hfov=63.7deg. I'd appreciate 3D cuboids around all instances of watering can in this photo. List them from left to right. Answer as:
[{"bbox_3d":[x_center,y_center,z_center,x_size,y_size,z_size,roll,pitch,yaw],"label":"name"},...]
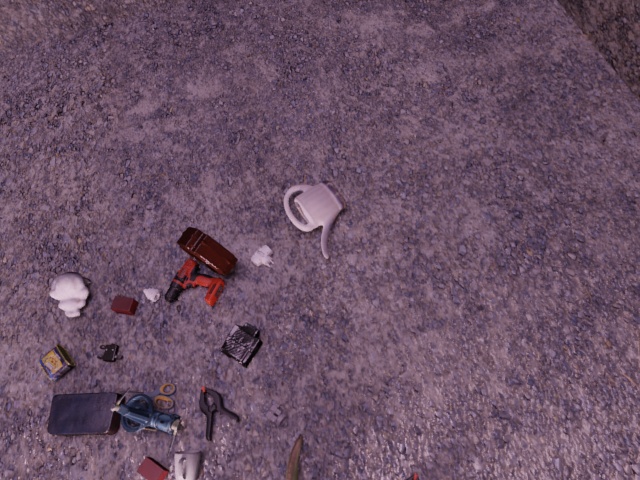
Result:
[{"bbox_3d":[0.006,-0.101,2.003,0.226,0.102,0.353,-32,63,-11],"label":"watering can"}]

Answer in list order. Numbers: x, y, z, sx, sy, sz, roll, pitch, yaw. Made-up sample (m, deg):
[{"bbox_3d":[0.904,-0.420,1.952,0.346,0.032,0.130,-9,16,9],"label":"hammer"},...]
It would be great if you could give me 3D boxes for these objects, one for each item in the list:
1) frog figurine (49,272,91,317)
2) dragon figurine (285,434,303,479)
[{"bbox_3d":[-0.942,0.205,1.931,0.137,0.120,0.163,5,50,-13],"label":"frog figurine"},{"bbox_3d":[-0.110,0.772,1.480,0.122,0.238,0.418,-1,64,11],"label":"dragon figurine"}]
